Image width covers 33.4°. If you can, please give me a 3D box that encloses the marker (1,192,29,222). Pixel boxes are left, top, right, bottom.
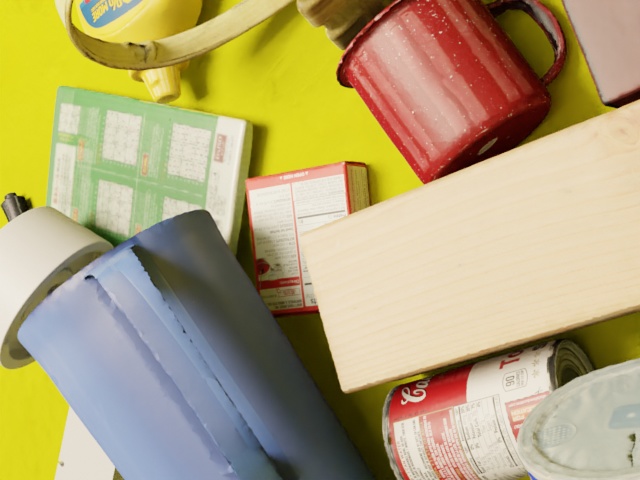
[{"bbox_3d":[-0.210,0.019,0.792,0.020,0.020,0.121,-34,73,28],"label":"marker"}]

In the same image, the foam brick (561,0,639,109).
[{"bbox_3d":[0.158,-0.110,0.532,0.051,0.052,0.078,-26,78,31],"label":"foam brick"}]

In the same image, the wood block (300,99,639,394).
[{"bbox_3d":[0.105,0.006,0.546,0.206,0.090,0.091,-21,79,31],"label":"wood block"}]

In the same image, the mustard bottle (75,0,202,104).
[{"bbox_3d":[-0.126,-0.182,0.713,0.096,0.058,0.191,-23,79,31],"label":"mustard bottle"}]

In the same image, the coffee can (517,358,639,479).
[{"bbox_3d":[0.159,0.137,0.477,0.103,0.102,0.140,-13,107,32],"label":"coffee can"}]

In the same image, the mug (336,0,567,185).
[{"bbox_3d":[0.079,-0.087,0.572,0.117,0.093,0.081,-31,76,-9],"label":"mug"}]

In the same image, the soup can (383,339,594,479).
[{"bbox_3d":[0.093,0.097,0.567,0.102,0.068,0.068,-22,79,31],"label":"soup can"}]

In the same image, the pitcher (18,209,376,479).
[{"bbox_3d":[-0.054,0.111,0.604,0.145,0.149,0.243,-41,81,32],"label":"pitcher"}]

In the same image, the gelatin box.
[{"bbox_3d":[-0.004,0.001,0.652,0.073,0.030,0.089,-8,86,32],"label":"gelatin box"}]
